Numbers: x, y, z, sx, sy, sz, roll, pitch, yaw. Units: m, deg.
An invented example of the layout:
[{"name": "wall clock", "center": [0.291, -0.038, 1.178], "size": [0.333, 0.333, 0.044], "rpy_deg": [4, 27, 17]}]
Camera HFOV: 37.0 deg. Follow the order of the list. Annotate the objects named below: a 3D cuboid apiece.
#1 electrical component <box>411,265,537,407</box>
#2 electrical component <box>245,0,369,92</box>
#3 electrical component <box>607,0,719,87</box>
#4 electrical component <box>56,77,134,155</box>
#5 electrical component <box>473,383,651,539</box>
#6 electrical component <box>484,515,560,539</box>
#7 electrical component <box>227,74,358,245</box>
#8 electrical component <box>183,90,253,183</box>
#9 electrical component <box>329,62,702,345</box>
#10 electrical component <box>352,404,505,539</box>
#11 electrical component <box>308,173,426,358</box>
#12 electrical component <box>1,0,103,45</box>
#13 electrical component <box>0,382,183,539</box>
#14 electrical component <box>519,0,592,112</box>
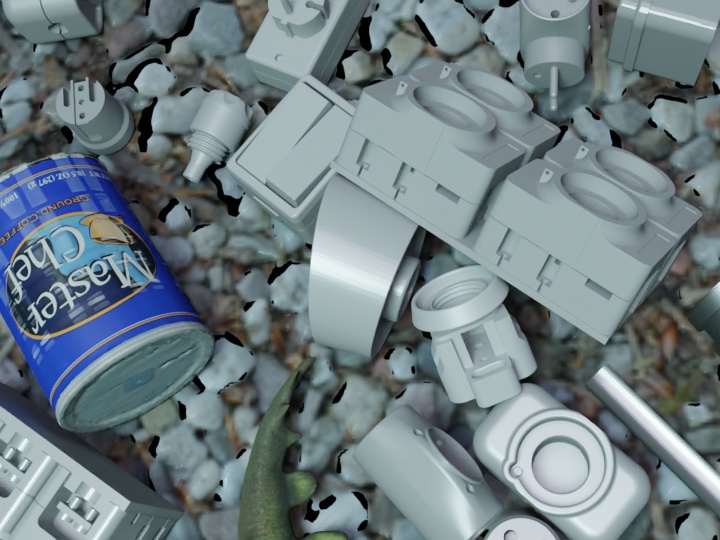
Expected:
[{"name": "electrical component", "center": [0.063, 0.034, 0.613], "size": [0.058, 0.078, 0.057], "rpy_deg": [-23, 110, 3]}, {"name": "electrical component", "center": [-0.038, -0.167, 0.702], "size": [0.047, 0.075, 0.083], "rpy_deg": [23, 79, 16]}, {"name": "electrical component", "center": [0.199, -0.181, 0.663], "size": [0.057, 0.078, 0.113], "rpy_deg": [19, 78, 12]}, {"name": "electrical component", "center": [-0.179, -0.104, 0.725], "size": [0.040, 0.046, 0.040], "rpy_deg": [-3, 73, 9]}, {"name": "electrical component", "center": [0.112, 0.110, 0.602], "size": [0.095, 0.059, 0.053], "rpy_deg": [39, 84, 18]}, {"name": "electrical component", "center": [0.090, 0.159, 0.593], "size": [0.045, 0.055, 0.045], "rpy_deg": [-3, 73, 9]}, {"name": "electrical component", "center": [-0.029, -0.076, 0.681], "size": [0.062, 0.061, 0.096], "rpy_deg": [38, 84, 18]}, {"name": "electrical component", "center": [-0.098, -0.086, 0.711], "size": [0.035, 0.035, 0.061], "rpy_deg": [25, 82, 16]}, {"name": "electrical component", "center": [0.093, -0.050, 0.621], "size": [0.186, 0.105, 0.060], "rpy_deg": [34, 123, 17]}, {"name": "electrical component", "center": [0.044, 0.116, 0.603], "size": [0.077, 0.079, 0.044], "rpy_deg": [46, 103, 17]}, {"name": "electrical component", "center": [0.000, 0.000, 0.635], "size": [0.064, 0.099, 0.099], "rpy_deg": [21, 78, 9]}, {"name": "electrical component", "center": [-0.220, -0.211, 0.760], "size": [0.059, 0.053, 0.095], "rpy_deg": [-7, 72, 8]}, {"name": "electrical component", "center": [-0.194, 0.125, 0.636], "size": [0.150, 0.089, 0.061], "rpy_deg": [31, 81, 17]}, {"name": "electrical component", "center": [0.120, -0.138, 0.665], "size": [0.043, 0.077, 0.079], "rpy_deg": [1, 74, 10]}]
